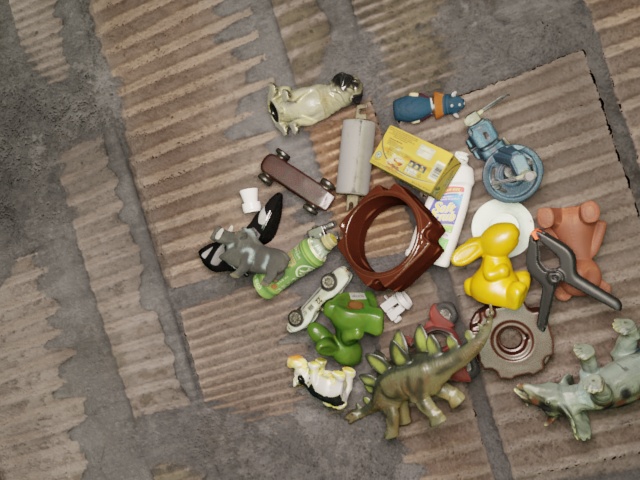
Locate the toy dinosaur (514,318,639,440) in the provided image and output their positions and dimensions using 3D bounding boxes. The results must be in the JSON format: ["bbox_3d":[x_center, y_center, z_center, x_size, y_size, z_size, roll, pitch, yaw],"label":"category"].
[{"bbox_3d":[0.609,0.269,1.080,0.405,0.131,0.191,-23,128,1],"label":"toy dinosaur"}]

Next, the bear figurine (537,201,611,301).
[{"bbox_3d":[0.519,0.027,1.095,0.120,0.132,0.195,-4,85,33],"label":"bear figurine"}]

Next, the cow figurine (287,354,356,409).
[{"bbox_3d":[-0.005,0.325,1.244,0.168,0.068,0.098,11,96,32],"label":"cow figurine"}]

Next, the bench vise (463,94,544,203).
[{"bbox_3d":[0.373,-0.164,1.076,0.129,0.241,0.223,-22,102,9],"label":"bench vise"}]

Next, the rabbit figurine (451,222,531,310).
[{"bbox_3d":[0.369,0.041,1.134,0.163,0.122,0.173,16,116,34],"label":"rabbit figurine"}]

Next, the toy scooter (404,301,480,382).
[{"bbox_3d":[0.261,0.235,1.184,0.135,0.075,0.184,-24,83,13],"label":"toy scooter"}]

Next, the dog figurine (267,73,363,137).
[{"bbox_3d":[-0.012,-0.324,1.242,0.190,0.173,0.121,-24,125,-21],"label":"dog figurine"}]

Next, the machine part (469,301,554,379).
[{"bbox_3d":[0.413,0.212,1.157,0.180,0.056,0.179,0,92,12],"label":"machine part"}]

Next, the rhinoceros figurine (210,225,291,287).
[{"bbox_3d":[-0.160,0.030,1.196,0.190,0.073,0.112,23,106,16],"label":"rhinoceros figurine"}]

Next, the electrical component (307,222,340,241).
[{"bbox_3d":[-0.003,-0.004,1.268,0.094,0.021,0.063,-22,86,14],"label":"electrical component"}]

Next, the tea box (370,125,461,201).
[{"bbox_3d":[0.205,-0.168,1.165,0.170,0.068,0.098,36,98,32],"label":"tea box"}]

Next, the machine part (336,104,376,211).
[{"bbox_3d":[0.080,-0.185,1.217,0.079,0.079,0.243,5,93,13],"label":"machine part"}]

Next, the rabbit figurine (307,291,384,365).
[{"bbox_3d":[0.059,0.215,1.200,0.159,0.121,0.170,-3,117,-18],"label":"rabbit figurine"}]

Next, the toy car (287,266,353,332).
[{"bbox_3d":[-0.004,0.140,1.244,0.056,0.073,0.201,43,100,10],"label":"toy car"}]

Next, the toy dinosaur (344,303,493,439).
[{"bbox_3d":[0.205,0.288,1.134,0.471,0.105,0.198,-38,84,34],"label":"toy dinosaur"}]

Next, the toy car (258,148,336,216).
[{"bbox_3d":[-0.053,-0.135,1.262,0.202,0.053,0.089,33,88,14],"label":"toy car"}]

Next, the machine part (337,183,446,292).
[{"bbox_3d":[0.149,-0.005,1.156,0.201,0.087,0.201,-47,55,18],"label":"machine part"}]

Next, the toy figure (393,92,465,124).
[{"bbox_3d":[0.240,-0.296,1.187,0.155,0.064,0.058,-5,53,9],"label":"toy figure"}]

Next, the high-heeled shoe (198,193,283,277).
[{"bbox_3d":[-0.190,-0.026,1.282,0.145,0.086,0.248,29,100,14],"label":"high-heeled shoe"}]
